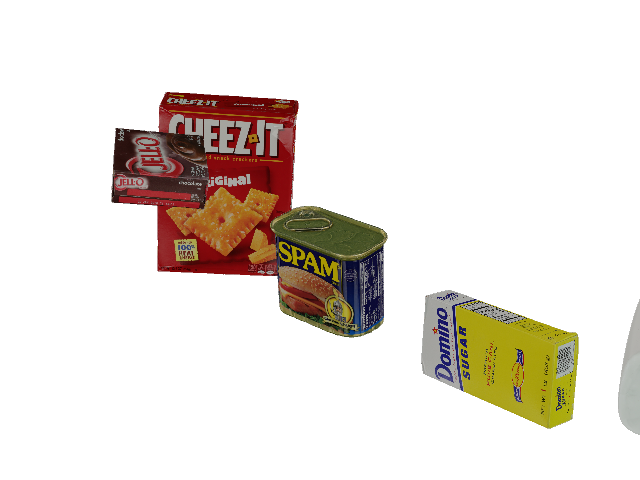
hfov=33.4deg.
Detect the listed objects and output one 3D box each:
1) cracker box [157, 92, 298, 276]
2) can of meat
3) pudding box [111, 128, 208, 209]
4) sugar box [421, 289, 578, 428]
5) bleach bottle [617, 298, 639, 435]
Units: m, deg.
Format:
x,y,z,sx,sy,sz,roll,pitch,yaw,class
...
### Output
x,y,z,sx,sy,sz,roll,pitch,yaw,class
-0.115,-0.065,1.303,0.164,0.214,0.072,3,22,-1,cracker box
0.008,0.027,0.914,0.102,0.084,0.057,20,35,37,can of meat
-0.159,-0.071,1.046,0.090,0.039,0.113,5,24,-12,pudding box
0.180,0.118,1.100,0.048,0.093,0.177,-12,19,-41,sugar box
0.275,0.062,0.756,0.103,0.068,0.250,11,22,20,bleach bottle
